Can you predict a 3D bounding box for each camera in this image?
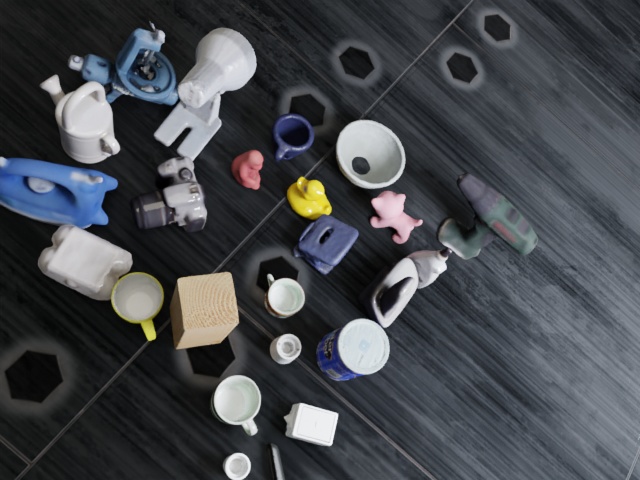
[{"bbox_3d":[-0.301,-0.085,1.123,0.137,0.100,0.143,-15,77,-22],"label":"camera"}]

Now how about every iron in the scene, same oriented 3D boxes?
[{"bbox_3d":[-0.510,-0.109,1.038,0.259,0.141,0.118,11,69,-15],"label":"iron"}]

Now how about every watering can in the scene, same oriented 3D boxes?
[{"bbox_3d":[-0.447,-0.233,1.073,0.173,0.193,0.101,23,66,-10],"label":"watering can"}]

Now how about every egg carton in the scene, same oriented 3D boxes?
[{"bbox_3d":[-0.430,0.042,1.053,0.150,0.069,0.107,26,66,-8],"label":"egg carton"}]

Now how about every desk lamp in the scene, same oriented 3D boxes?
[{"bbox_3d":[-0.231,-0.296,1.156,0.118,0.213,0.203,32,65,-5],"label":"desk lamp"}]

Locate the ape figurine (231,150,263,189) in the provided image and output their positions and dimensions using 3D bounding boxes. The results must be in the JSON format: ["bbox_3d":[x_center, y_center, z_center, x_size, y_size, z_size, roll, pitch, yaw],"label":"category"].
[{"bbox_3d":[-0.145,-0.157,1.205,0.076,0.092,0.078,36,65,-4],"label":"ape figurine"}]

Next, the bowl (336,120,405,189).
[{"bbox_3d":[0.105,-0.184,1.308,0.168,0.074,0.167,6,70,-17],"label":"bowl"}]

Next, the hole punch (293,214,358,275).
[{"bbox_3d":[0.011,0.004,1.202,0.101,0.091,0.109,39,65,-3],"label":"hole punch"}]

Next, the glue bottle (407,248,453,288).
[{"bbox_3d":[0.235,0.049,1.217,0.037,0.173,0.078,-32,84,-25],"label":"glue bottle"}]

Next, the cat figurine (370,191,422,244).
[{"bbox_3d":[0.166,-0.060,1.262,0.128,0.117,0.067,31,65,-6],"label":"cat figurine"}]

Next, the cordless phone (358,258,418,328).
[{"bbox_3d":[0.168,0.095,1.172,0.094,0.184,0.148,40,65,-2],"label":"cordless phone"}]

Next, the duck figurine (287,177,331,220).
[{"bbox_3d":[-0.015,-0.095,1.230,0.104,0.086,0.078,39,65,-2],"label":"duck figurine"}]

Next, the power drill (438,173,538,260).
[{"bbox_3d":[0.353,-0.037,1.267,0.230,0.208,0.076,34,65,-5],"label":"power drill"}]

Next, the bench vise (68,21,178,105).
[{"bbox_3d":[-0.375,-0.335,1.117,0.208,0.219,0.121,-14,77,-22],"label":"bench vise"}]

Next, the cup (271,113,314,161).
[{"bbox_3d":[-0.074,-0.204,1.243,0.092,0.094,0.118,31,65,-6],"label":"cup"}]
